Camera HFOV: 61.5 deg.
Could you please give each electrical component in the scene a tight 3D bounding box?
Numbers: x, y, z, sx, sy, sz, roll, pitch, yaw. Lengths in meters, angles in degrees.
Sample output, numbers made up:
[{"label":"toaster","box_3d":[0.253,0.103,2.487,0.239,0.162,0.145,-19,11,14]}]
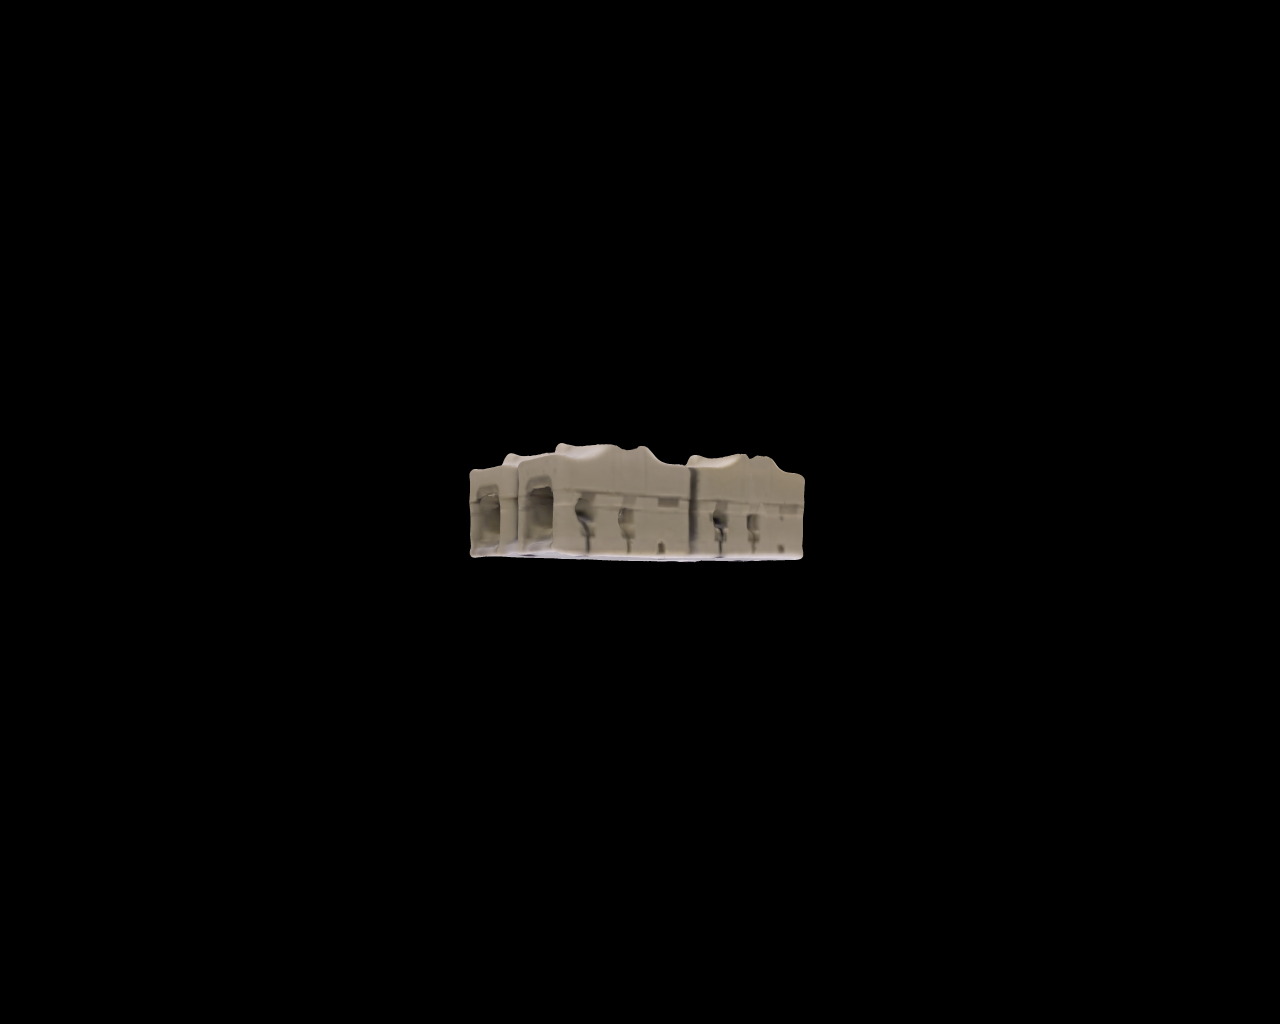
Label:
[{"label":"electrical component","box_3d":[0.001,-0.003,0.650,0.186,0.060,0.105,3,-5,-37]}]
